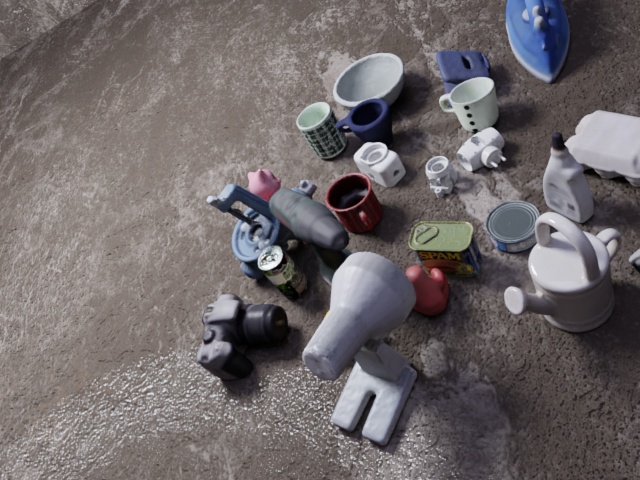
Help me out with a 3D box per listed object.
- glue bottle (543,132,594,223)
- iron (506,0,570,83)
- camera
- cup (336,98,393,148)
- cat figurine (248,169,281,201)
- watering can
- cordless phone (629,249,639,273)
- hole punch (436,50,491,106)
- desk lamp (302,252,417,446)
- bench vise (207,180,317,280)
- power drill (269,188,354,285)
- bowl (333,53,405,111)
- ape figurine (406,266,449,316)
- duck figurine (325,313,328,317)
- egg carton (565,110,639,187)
[{"bbox_3d":[0.370,-0.099,0.866,0.037,0.174,0.078,-42,45,-6],"label":"glue bottle"},{"bbox_3d":[0.429,-0.445,1.135,0.118,0.142,0.258,-13,49,21],"label":"iron"},{"bbox_3d":[-0.135,0.159,1.003,0.136,0.101,0.143,-7,51,26],"label":"camera"},{"bbox_3d":[0.101,-0.225,1.182,0.117,0.095,0.091,-13,49,22],"label":"cup"},{"bbox_3d":[-0.104,-0.093,1.178,0.067,0.118,0.127,-29,45,7],"label":"cat figurine"},{"bbox_3d":[0.327,0.041,0.761,0.100,0.195,0.173,22,68,41],"label":"watering can"},{"bbox_3d":[0.477,-0.027,0.736,0.147,0.186,0.094,-37,45,-1],"label":"cordless phone"},{"bbox_3d":[0.295,-0.345,1.168,0.101,0.091,0.108,-18,48,17],"label":"hole punch"},{"bbox_3d":[0.063,0.152,0.813,0.117,0.214,0.203,10,60,36],"label":"desk lamp"},{"bbox_3d":[-0.109,-0.053,1.076,0.121,0.220,0.208,17,65,39],"label":"bench vise"},{"bbox_3d":[0.009,0.003,0.969,0.076,0.209,0.228,-44,45,-8],"label":"power drill"},{"bbox_3d":[0.118,-0.334,1.275,0.167,0.075,0.167,-16,48,19],"label":"bowl"},{"bbox_3d":[0.162,0.073,0.905,0.077,0.092,0.076,-23,46,13],"label":"ape figurine"},{"bbox_3d":[0.033,0.144,0.927,0.104,0.086,0.077,-34,45,2],"label":"duck figurine"},{"bbox_3d":[0.474,-0.148,0.918,0.149,0.070,0.107,24,69,41],"label":"egg carton"}]
